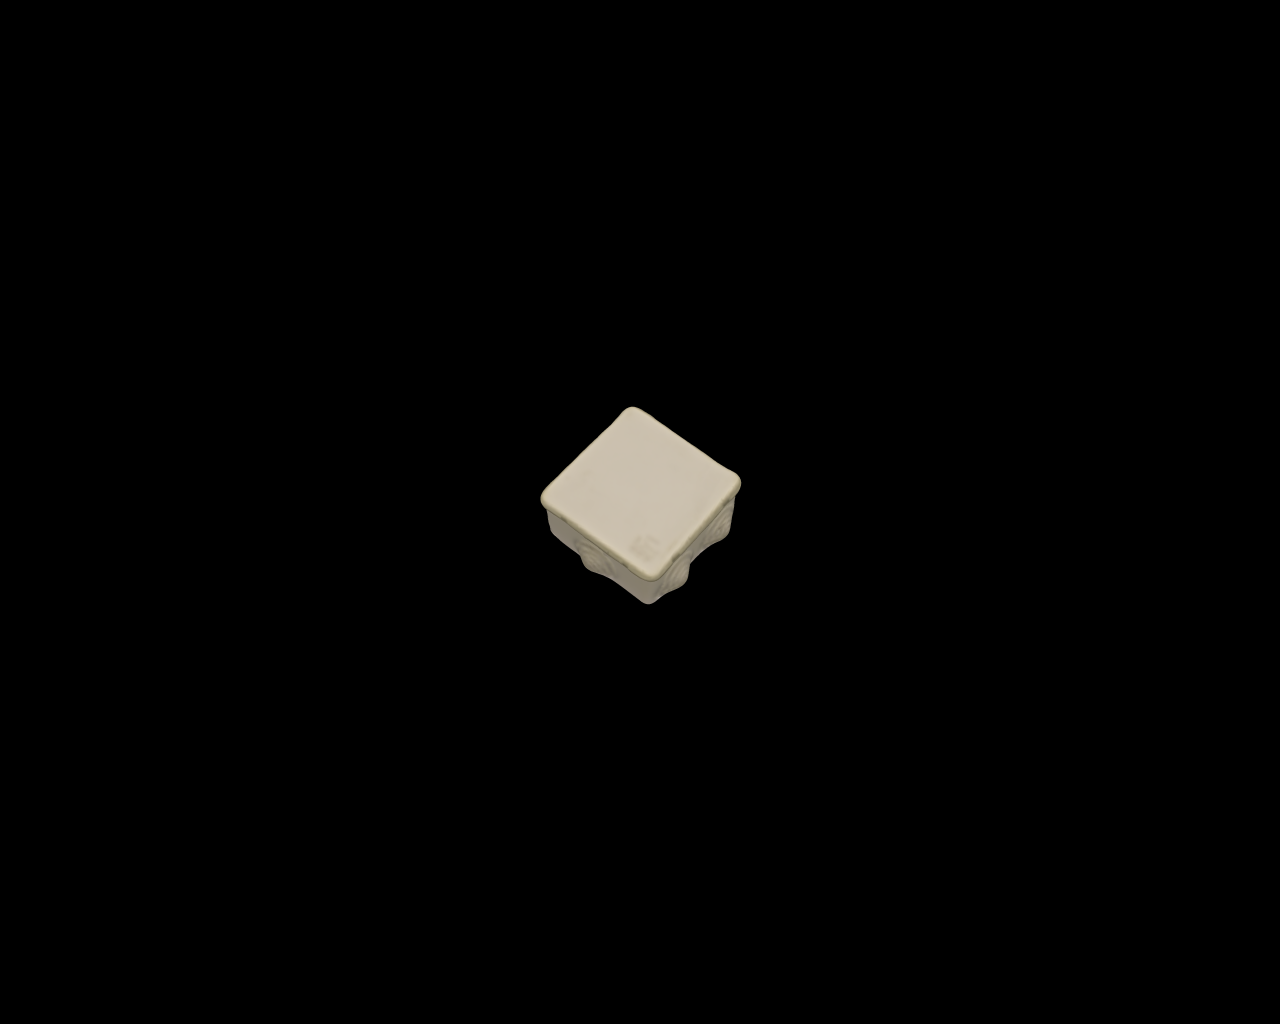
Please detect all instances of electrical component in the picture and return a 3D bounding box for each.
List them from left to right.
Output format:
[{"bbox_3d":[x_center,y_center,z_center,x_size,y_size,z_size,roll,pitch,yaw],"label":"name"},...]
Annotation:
[{"bbox_3d":[0.001,-0.003,0.650,0.100,0.100,0.048,36,-24,18],"label":"electrical component"}]
